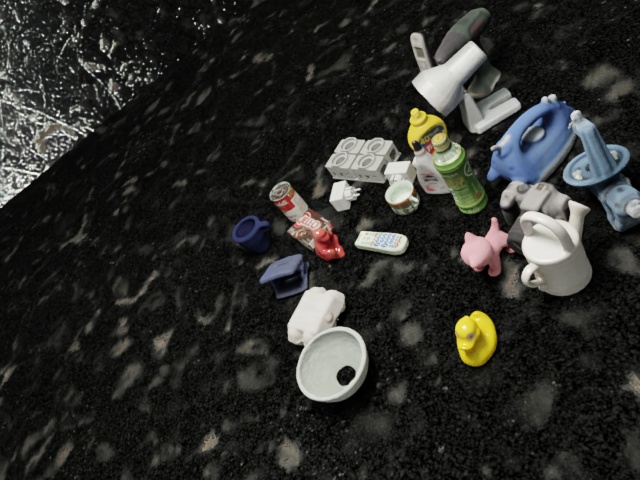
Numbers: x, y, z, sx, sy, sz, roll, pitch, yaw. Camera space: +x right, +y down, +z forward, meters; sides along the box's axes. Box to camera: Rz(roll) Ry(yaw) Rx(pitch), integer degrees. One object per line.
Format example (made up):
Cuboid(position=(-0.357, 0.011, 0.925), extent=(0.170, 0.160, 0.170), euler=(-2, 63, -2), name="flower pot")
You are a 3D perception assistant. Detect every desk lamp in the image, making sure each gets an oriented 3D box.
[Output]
Cuboid(position=(0.356, -0.368, 1.409), extent=(0.203, 0.214, 0.117), euler=(-31, 41, 12), name="desk lamp")

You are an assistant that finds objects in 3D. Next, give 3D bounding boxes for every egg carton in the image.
Cuboid(position=(-0.007, 0.180, 1.319), extent=(0.107, 0.070, 0.150), euler=(7, 59, 41), name="egg carton")

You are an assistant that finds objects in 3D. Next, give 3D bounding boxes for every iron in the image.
Cuboid(position=(0.471, -0.235, 1.257), extent=(0.258, 0.142, 0.118), euler=(-47, 41, -7), name="iron")

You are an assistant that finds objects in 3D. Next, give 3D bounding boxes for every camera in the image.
Cuboid(position=(0.421, -0.046, 1.161), extent=(0.142, 0.101, 0.137), euler=(23, 71, 47), name="camera")

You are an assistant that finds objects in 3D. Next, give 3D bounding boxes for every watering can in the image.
Cuboid(position=(0.424, 0.005, 1.041), extent=(0.100, 0.195, 0.173), euler=(5, 58, 40), name="watering can")

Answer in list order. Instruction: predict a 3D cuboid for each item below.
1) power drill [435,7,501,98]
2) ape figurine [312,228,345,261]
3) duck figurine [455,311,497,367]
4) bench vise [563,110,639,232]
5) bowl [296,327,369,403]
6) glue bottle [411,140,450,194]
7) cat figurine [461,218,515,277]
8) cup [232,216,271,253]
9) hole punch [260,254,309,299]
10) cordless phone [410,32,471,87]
Cuboid(position=(0.389, -0.474, 1.480), extent=(0.075, 0.209, 0.230), euler=(10, 62, 43), name="power drill")
Cuboid(position=(0.013, 0.005, 1.441), extent=(0.076, 0.092, 0.078), euler=(-6, 52, 34), name="ape figurine")
Cuboid(position=(0.286, 0.175, 1.082), extent=(0.077, 0.086, 0.104), euler=(-1, 54, 37), name="duck figurine")
Cuboid(position=(0.535, -0.136, 1.058), extent=(0.121, 0.220, 0.206), euler=(-42, 40, -1), name="bench vise")
Cuboid(position=(0.038, 0.271, 1.200), extent=(0.167, 0.075, 0.167), euler=(-21, 44, 22), name="bowl")
Cuboid(position=(0.253, -0.174, 1.349), extent=(0.077, 0.174, 0.037), euler=(-3, 54, 37), name="glue bottle")
Cuboid(position=(0.334, 0.014, 1.163), extent=(0.067, 0.118, 0.128), euler=(21, 70, 46), name="cat figurine")
Cuboid(position=(-0.172, -0.011, 1.597), extent=(0.117, 0.095, 0.091), euler=(-18, 46, 26), name="cup")
Cuboid(position=(-0.091, 0.082, 1.455), extent=(0.108, 0.091, 0.101), euler=(-20, 45, 23), name="hole punch")
Cuboid(position=(0.317, -0.478, 1.558), extent=(0.094, 0.186, 0.147), euler=(-51, 41, -11), name="cordless phone")
